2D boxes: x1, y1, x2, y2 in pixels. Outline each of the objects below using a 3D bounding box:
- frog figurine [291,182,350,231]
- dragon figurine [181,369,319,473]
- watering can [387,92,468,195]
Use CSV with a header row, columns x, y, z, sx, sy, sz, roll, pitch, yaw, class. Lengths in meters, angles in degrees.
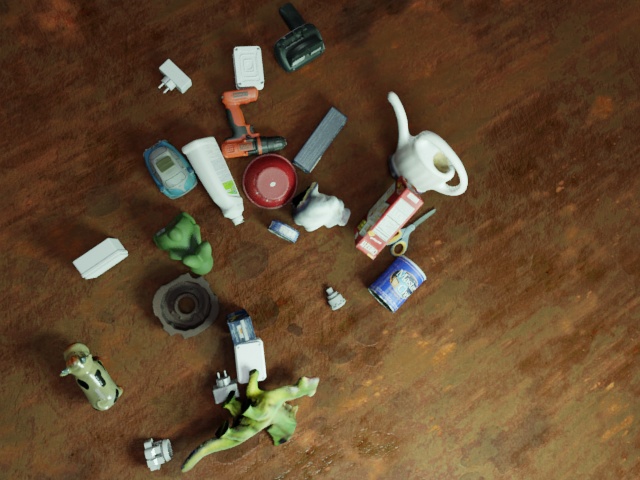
x,y,z,sx,sy,sz,roll,pitch,yaw,class
0.004,-0.074,1.467,0.158,0.125,0.135,37,116,-17,frog figurine
-0.163,0.505,1.401,0.240,0.124,0.409,39,95,-31,dragon figurine
0.272,-0.253,1.472,0.347,0.221,0.105,48,63,-5,watering can
